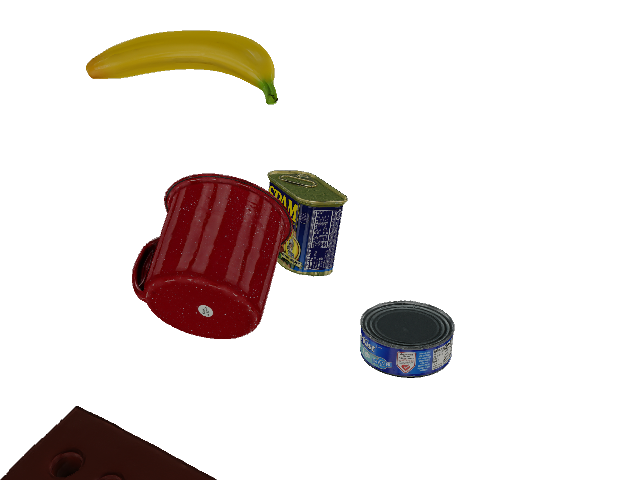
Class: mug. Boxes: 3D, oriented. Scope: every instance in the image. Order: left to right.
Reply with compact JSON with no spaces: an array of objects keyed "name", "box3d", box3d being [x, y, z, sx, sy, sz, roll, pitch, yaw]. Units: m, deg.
[{"name":"mug","box3d":[-0.083,0.016,0.735,0.117,0.081,0.093,-7,-38,28]}]

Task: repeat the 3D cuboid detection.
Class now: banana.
[{"name":"banana","box3d":[-0.123,-0.171,1.005,0.198,0.037,0.069,9,45,18]}]

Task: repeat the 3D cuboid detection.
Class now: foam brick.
[{"name":"foam brick","box3d":[-0.084,0.115,0.435,0.078,0.051,0.052,21,45,25]}]

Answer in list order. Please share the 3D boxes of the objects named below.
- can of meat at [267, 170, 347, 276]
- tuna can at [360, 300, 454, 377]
[{"name":"can of meat","box3d":[-0.020,-0.019,1.120,0.057,0.084,0.102,-2,22,-29]},{"name":"tuna can","box3d":[0.079,0.090,0.977,0.086,0.034,0.086,1,25,-1]}]
